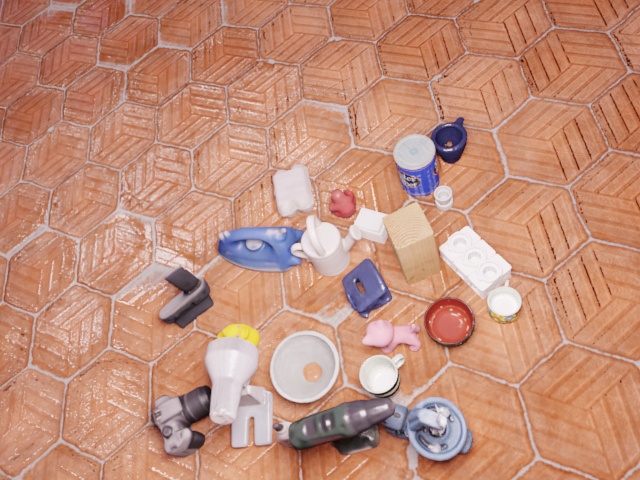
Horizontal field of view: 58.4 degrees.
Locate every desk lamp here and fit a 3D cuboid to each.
[{"bbox_3d":[-0.181,0.342,1.276,0.117,0.214,0.203,-10,61,12],"label":"desk lamp"}]

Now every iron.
[{"bbox_3d":[-0.175,0.006,1.490,0.257,0.142,0.118,-1,63,17],"label":"iron"}]

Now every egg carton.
[{"bbox_3d":[-0.073,-0.135,1.573,0.107,0.069,0.150,-17,60,8],"label":"egg carton"}]

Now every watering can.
[{"bbox_3d":[0.013,0.003,1.403,0.173,0.194,0.100,-31,59,0],"label":"watering can"}]

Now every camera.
[{"bbox_3d":[-0.311,0.413,1.345,0.137,0.101,0.143,-30,59,0],"label":"camera"}]

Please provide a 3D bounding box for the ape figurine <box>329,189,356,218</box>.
[{"bbox_3d":[0.056,-0.103,1.504,0.078,0.092,0.076,-28,59,2],"label":"ape figurine"}]

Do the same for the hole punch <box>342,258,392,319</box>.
[{"bbox_3d":[0.109,0.116,1.376,0.101,0.091,0.108,-29,59,1],"label":"hole punch"}]

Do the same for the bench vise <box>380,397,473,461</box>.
[{"bbox_3d":[0.194,0.373,1.142,0.207,0.220,0.121,-5,62,15],"label":"bench vise"}]

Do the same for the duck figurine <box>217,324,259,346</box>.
[{"bbox_3d":[-0.211,0.236,1.414,0.104,0.086,0.077,-5,62,15],"label":"duck figurine"}]

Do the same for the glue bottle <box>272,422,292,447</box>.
[{"bbox_3d":[-0.066,0.413,1.228,0.078,0.173,0.037,-7,62,14],"label":"glue bottle"}]

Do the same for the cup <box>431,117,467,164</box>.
[{"bbox_3d":[0.345,-0.254,1.493,0.091,0.095,0.118,24,73,26],"label":"cup"}]

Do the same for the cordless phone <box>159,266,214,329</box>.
[{"bbox_3d":[-0.366,0.135,1.455,0.148,0.185,0.094,-43,60,-7],"label":"cordless phone"}]

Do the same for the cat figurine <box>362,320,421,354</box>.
[{"bbox_3d":[0.160,0.211,1.296,0.127,0.118,0.067,-10,61,12],"label":"cat figurine"}]

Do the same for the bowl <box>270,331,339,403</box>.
[{"bbox_3d":[-0.027,0.301,1.331,0.167,0.075,0.167,-7,62,14],"label":"bowl"}]

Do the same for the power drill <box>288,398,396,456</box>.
[{"bbox_3d":[0.059,0.386,1.183,0.229,0.209,0.075,-18,60,8],"label":"power drill"}]
